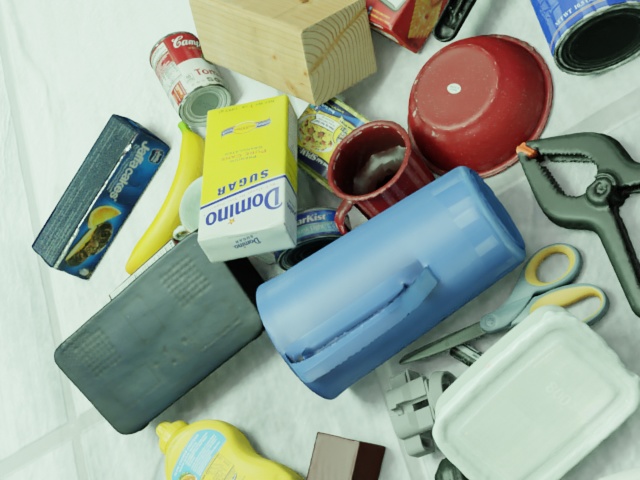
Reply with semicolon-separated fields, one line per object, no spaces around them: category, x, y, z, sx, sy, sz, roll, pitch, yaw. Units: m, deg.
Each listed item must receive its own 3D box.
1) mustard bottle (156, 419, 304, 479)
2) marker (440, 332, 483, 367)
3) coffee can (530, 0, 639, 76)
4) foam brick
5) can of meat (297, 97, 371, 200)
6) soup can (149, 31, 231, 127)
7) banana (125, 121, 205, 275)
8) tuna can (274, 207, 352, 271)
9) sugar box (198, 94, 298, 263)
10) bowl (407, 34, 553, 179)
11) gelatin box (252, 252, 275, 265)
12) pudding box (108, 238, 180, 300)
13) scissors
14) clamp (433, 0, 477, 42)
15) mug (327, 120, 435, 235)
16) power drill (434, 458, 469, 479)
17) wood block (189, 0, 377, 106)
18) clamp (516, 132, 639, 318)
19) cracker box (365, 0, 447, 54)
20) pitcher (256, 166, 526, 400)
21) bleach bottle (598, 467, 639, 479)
mustard bottle;-0.105;0.241;1.101;0.192;0.058;0.096;29;91;37
marker;0.161;0.122;0.990;0.121;0.020;0.020;31;92;37
coffee can;0.248;-0.242;1.009;0.103;0.102;0.140;-27;61;23
foam brick;0.022;0.228;1.024;0.051;0.052;0.078;7;77;35
can of meat;0.013;-0.103;1.145;0.102;0.057;0.084;39;95;37
soup can;-0.156;-0.193;1.283;0.068;0.068;0.102;-41;56;15
banana;-0.173;-0.045;1.265;0.070;0.037;0.198;11;78;54
tuna can;-0.007;0.001;1.104;0.086;0.086;0.034;-26;62;24
sugar box;-0.072;-0.065;1.090;0.093;0.048;0.176;-11;50;13
bowl;0.148;-0.143;1.071;0.162;0.055;0.162;-12;67;31
gelatin box;-0.075;-0.021;1.153;0.030;0.089;0.073;-24;62;24
pudding box;-0.181;0.067;1.226;0.114;0.039;0.090;-39;57;14
scissors;0.167;0.059;0.998;0.202;0.016;0.096;-11;62;23
clamp;0.164;-0.279;1.084;0.039;0.120;0.171;35;53;23
mug;0.060;-0.050;1.069;0.093;0.081;0.117;28;79;43
power drill;0.077;0.301;0.958;0.188;0.057;0.184;-22;62;26
wood block;-0.045;-0.231;1.177;0.090;0.090;0.206;-33;40;-26
clamp;0.260;-0.031;0.967;0.210;0.036;0.164;26;90;39
cracker box;0.094;-0.333;1.164;0.164;0.072;0.214;36;94;36
pitcher;0.068;0.041;1.008;0.243;0.144;0.149;-35;55;16
bleach bottle;0.262;0.221;0.855;0.251;0.068;0.102;-32;77;19
